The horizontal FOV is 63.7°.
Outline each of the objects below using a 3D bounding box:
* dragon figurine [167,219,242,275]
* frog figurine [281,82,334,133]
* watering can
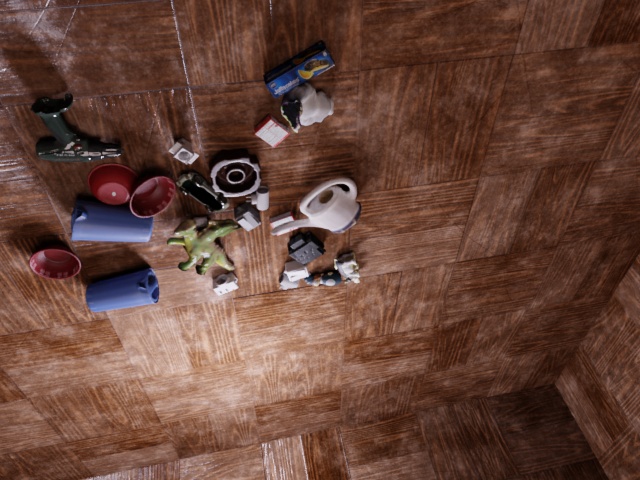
[{"bbox_3d":[-0.377,0.012,1.832,0.240,0.124,0.407,-34,153,24],"label":"dragon figurine"},{"bbox_3d":[-0.034,-0.409,1.546,0.162,0.124,0.134,-36,137,-34],"label":"frog figurine"},{"bbox_3d":[0.006,-0.093,1.854,0.344,0.106,0.221,-38,133,20],"label":"watering can"}]
